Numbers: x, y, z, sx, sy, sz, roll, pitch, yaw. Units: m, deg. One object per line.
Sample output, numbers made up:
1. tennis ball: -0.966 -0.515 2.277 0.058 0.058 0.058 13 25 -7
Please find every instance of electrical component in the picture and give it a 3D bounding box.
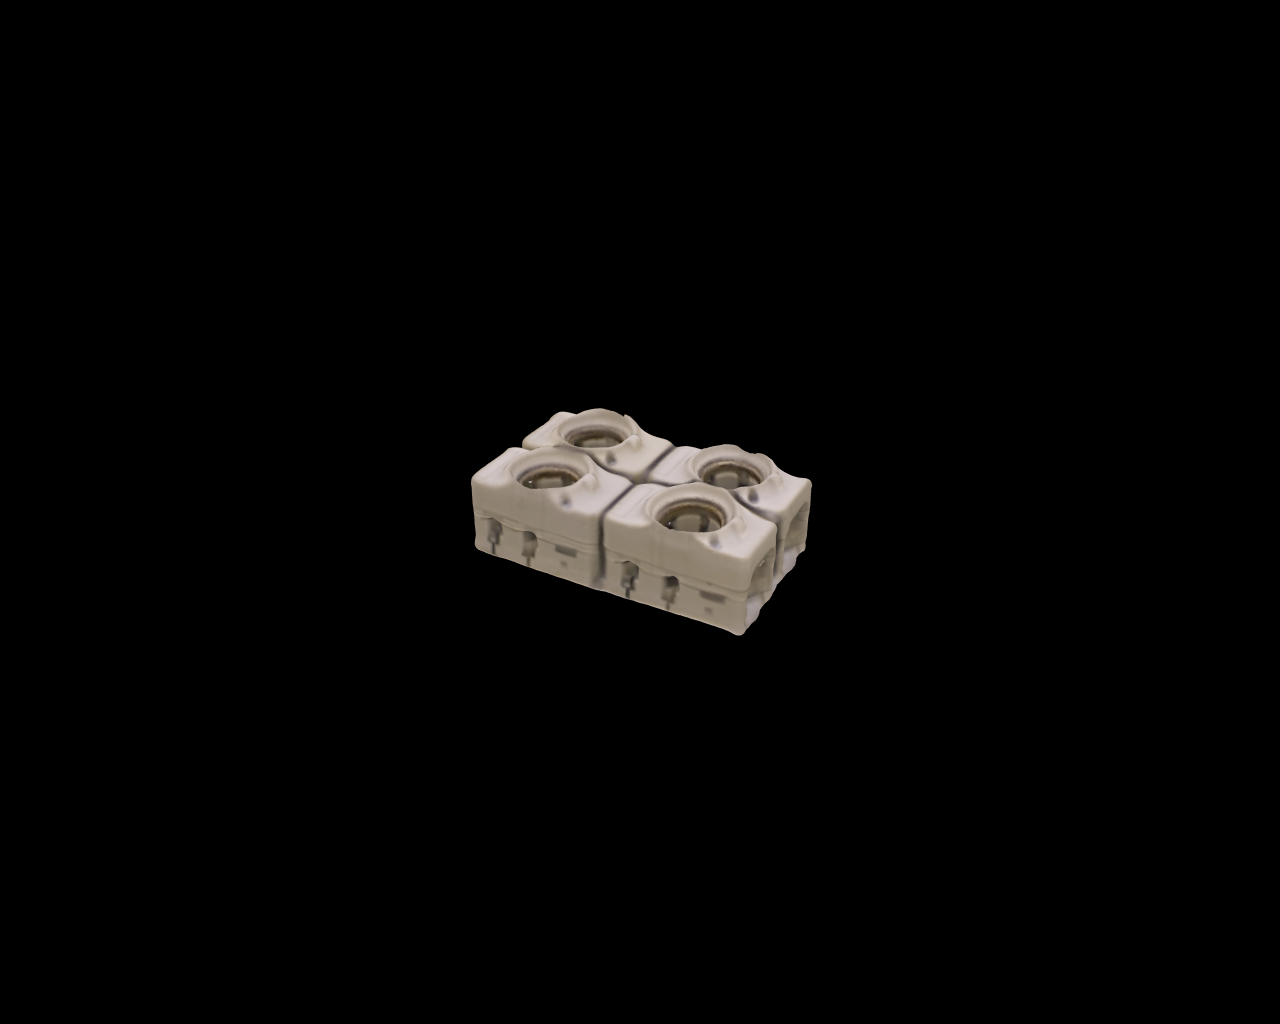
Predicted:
1. electrical component: 0.001 -0.003 0.650 0.186 0.060 0.106 17 36 24
